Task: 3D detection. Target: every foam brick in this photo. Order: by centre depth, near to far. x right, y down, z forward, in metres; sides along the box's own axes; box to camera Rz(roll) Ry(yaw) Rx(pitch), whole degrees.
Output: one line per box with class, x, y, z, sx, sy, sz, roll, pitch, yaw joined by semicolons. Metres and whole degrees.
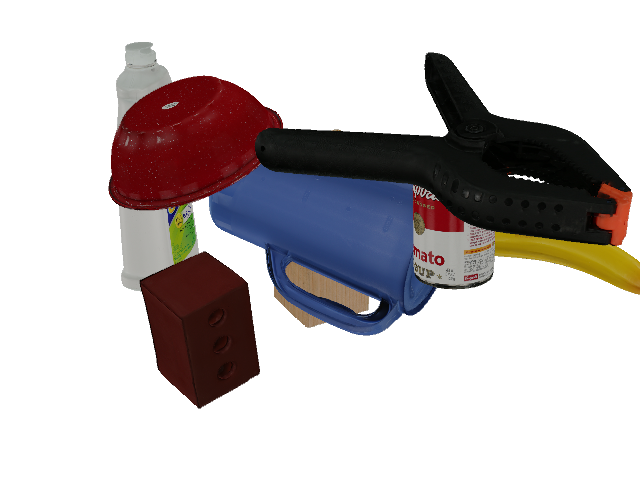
foam brick;-0.078;0.057;0.696;0.052;0.078;0.051;-27;39;-28

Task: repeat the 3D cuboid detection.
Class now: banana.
banana;0.231;0.014;1.042;0.198;0.037;0.069;10;47;24

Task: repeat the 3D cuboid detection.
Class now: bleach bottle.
bleach bottle;-0.178;-0.079;1.114;0.068;0.251;0.102;4;26;15

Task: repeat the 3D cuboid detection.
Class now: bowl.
bowl;-0.116;-0.093;0.904;0.162;0.055;0.162;-16;32;10

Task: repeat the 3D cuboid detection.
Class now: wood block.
wood block;0.002;-0.014;1.263;0.090;0.206;0.090;-14;32;-27

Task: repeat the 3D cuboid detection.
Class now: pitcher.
pitcher;0.007;-0.016;1.086;0.243;0.145;0.149;20;26;22

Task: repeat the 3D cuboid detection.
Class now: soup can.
soup can;0.109;-0.019;0.872;0.068;0.102;0.068;-2;21;1

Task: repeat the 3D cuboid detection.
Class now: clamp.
clamp;0.076;-0.046;0.608;0.164;0.036;0.210;-25;40;-29
